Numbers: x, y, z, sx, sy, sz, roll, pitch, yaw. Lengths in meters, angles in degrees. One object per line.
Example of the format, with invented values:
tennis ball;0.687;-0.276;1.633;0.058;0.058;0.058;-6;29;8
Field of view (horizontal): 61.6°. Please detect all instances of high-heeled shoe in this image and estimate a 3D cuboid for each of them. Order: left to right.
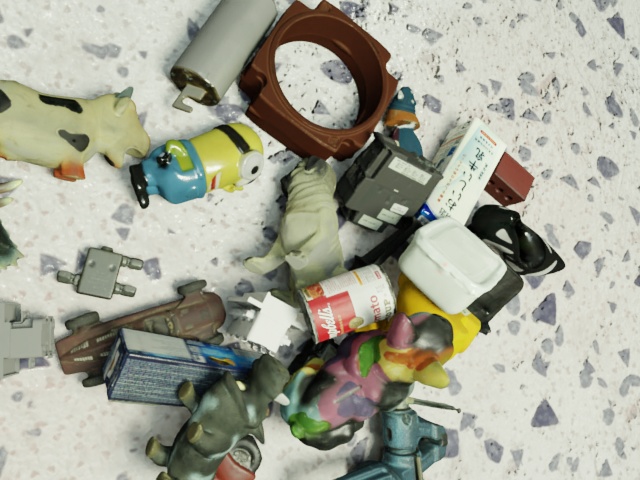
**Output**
high-heeled shoe;0.340;0.001;0.864;0.249;0.145;0.086;15;77;-19

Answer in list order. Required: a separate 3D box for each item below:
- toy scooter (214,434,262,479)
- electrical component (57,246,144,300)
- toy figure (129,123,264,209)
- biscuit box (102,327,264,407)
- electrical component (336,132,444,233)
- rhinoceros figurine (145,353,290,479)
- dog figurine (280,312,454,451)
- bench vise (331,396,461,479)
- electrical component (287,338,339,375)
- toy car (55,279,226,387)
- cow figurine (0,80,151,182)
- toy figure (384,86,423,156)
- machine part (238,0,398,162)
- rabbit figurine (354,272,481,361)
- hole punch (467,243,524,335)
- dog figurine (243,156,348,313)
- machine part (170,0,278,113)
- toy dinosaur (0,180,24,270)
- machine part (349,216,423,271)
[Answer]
toy scooter;-0.112;0.343;0.654;0.135;0.075;0.183;-23;88;-24
electrical component;-0.271;0.039;0.663;0.094;0.021;0.063;14;76;-20
toy figure;-0.157;-0.100;0.702;0.180;0.082;0.089;-17;92;-23
biscuit box;-0.148;0.160;0.640;0.202;0.059;0.062;20;101;-34
electrical component;0.092;-0.075;0.781;0.115;0.134;0.058;23;28;-29
rhinoceros figurine;-0.110;0.209;0.602;0.112;0.073;0.190;34;96;-36
dog figurine;0.058;0.157;0.622;0.191;0.219;0.108;-27;77;-26
bench vise;0.075;0.317;0.704;0.240;0.129;0.223;0;98;-40
electrical component;-0.003;0.189;0.739;0.075;0.048;0.119;35;70;-14
toy car;-0.213;0.112;0.661;0.202;0.053;0.089;-15;91;-26
cow figurine;-0.301;-0.136;0.640;0.195;0.086;0.127;12;88;-35
toy figure;0.131;-0.167;0.850;0.058;0.064;0.154;-5;76;14
machine part;0.001;-0.230;0.789;0.201;0.087;0.201;34;70;-14
rabbit figurine;0.110;0.133;0.751;0.162;0.173;0.122;41;24;13
hole punch;0.237;0.064;0.853;0.142;0.092;0.116;41;97;-16
dog figurine;0.001;-0.004;0.755;0.172;0.121;0.190;61;40;-41
machine part;-0.131;-0.272;0.743;0.079;0.079;0.243;34;71;-15
toy dinosaur;-0.433;0.084;0.540;0.192;0.131;0.404;15;82;-20
machine part;0.090;0.019;0.772;0.139;0.084;0.039;-42;98;0
